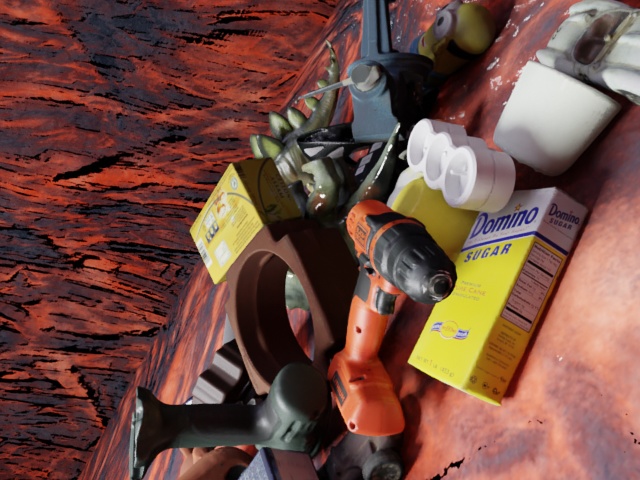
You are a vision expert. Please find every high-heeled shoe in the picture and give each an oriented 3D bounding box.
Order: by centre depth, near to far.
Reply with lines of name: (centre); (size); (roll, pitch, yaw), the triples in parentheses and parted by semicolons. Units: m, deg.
high-heeled shoe: (0.070, -0.194, 0.881); (0.248, 0.145, 0.086); (-46, 24, 47)

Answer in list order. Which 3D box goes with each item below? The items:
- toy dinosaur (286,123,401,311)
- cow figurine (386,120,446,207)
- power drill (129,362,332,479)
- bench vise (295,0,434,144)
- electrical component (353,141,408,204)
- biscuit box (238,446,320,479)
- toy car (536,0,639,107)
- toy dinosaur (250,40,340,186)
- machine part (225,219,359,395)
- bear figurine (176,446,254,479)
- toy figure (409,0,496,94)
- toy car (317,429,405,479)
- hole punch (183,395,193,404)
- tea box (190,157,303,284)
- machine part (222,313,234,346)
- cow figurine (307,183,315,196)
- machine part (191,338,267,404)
toy dinosaur: (0.005, -0.005, 0.758); (0.131, 0.192, 0.405); (-28, 4, -31)
cow figurine: (0.125, -0.065, 0.664); (0.098, 0.068, 0.167); (-43, 23, 62)
power drill: (-0.092, 0.207, 0.563); (0.231, 0.207, 0.086); (114, 157, -48)
bench vise: (0.080, -0.245, 0.718); (0.129, 0.223, 0.240); (-2, 89, 33)
electrical component: (0.091, -0.090, 0.811); (0.134, 0.058, 0.115); (-65, 19, -12)
biscuit box: (-0.012, 0.273, 0.443); (0.062, 0.059, 0.203); (-56, 34, 16)
toy car: (0.253, -0.160, 0.450); (0.073, 0.056, 0.202); (-56, 17, 18)
toy dinosaur: (-0.051, -0.157, 1.091); (0.471, 0.198, 0.105); (-58, 20, 17)
machine part: (-0.027, 0.091, 0.663); (0.201, 0.087, 0.201); (-46, 63, 46)
bear figurine: (-0.158, 0.338, 0.726); (0.132, 0.120, 0.196); (-43, 5, -39)
toy figure: (0.186, -0.283, 0.803); (0.180, 0.089, 0.082); (134, 134, -67)
toy car: (0.012, 0.242, 0.529); (0.202, 0.053, 0.089); (-55, 21, 18)
hole punch: (-0.192, 0.289, 0.926); (0.115, 0.092, 0.142); (-61, -12, 1)
tea box: (-0.106, -0.023, 0.730); (0.169, 0.068, 0.098); (-43, 70, 46)
machine part: (-0.150, 0.183, 1.047); (0.079, 0.079, 0.243); (-56, 18, 19)
cow figurine: (-0.018, -0.040, 1.005); (0.195, 0.085, 0.127); (-61, 10, -5)
machine part: (-0.119, 0.216, 0.794); (0.179, 0.056, 0.179); (-47, -26, -31)
